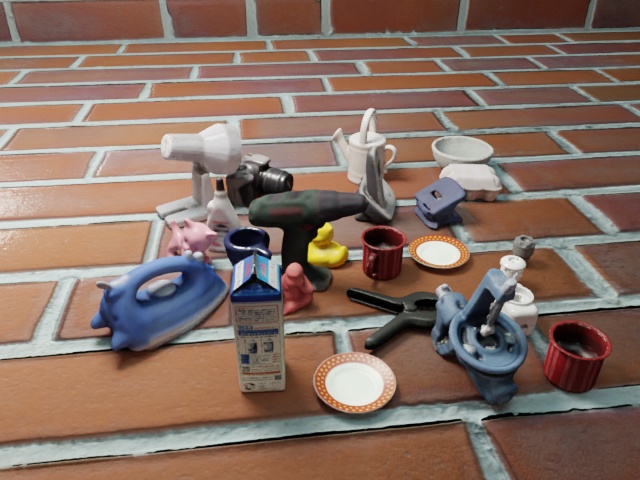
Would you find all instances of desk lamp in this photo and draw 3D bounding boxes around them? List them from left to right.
[{"bbox_3d":[-0.284,-0.159,1.342,0.204,0.214,0.117,-21,38,-30],"label":"desk lamp"}]

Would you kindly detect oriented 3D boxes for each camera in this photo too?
[{"bbox_3d":[-0.146,-0.153,1.441,0.136,0.101,0.143,14,35,21],"label":"camera"}]

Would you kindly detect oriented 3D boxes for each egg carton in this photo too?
[{"bbox_3d":[0.384,-0.147,1.467,0.150,0.069,0.107,1,32,1],"label":"egg carton"}]

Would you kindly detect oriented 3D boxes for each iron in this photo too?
[{"bbox_3d":[-0.275,0.086,1.021,0.259,0.141,0.118,-27,41,-36],"label":"iron"}]

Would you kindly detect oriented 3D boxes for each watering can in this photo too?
[{"bbox_3d":[0.117,-0.251,1.512,0.173,0.194,0.101,2,32,2],"label":"watering can"}]

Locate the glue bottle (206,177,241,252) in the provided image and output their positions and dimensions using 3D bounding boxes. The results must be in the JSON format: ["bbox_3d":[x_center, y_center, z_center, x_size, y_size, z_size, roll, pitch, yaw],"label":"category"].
[{"bbox_3d":[-0.207,-0.054,1.214,0.078,0.173,0.037,1,32,2],"label":"glue bottle"}]

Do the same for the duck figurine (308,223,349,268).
[{"bbox_3d":[0.011,0.004,1.206,0.104,0.086,0.078,16,36,23],"label":"duck figurine"}]

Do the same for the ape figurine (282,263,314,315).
[{"bbox_3d":[-0.049,0.085,1.072,0.077,0.092,0.076,6,33,9],"label":"ape figurine"}]

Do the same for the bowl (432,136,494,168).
[{"bbox_3d":[0.389,-0.225,1.585,0.167,0.075,0.167,0,32,0],"label":"bowl"}]

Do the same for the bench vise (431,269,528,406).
[{"bbox_3d":[0.236,0.122,0.896,0.122,0.220,0.206,-22,39,-31],"label":"bench vise"}]

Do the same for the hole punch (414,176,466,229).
[{"bbox_3d":[0.282,-0.091,1.355,0.101,0.091,0.108,-10,34,-16],"label":"hole punch"}]

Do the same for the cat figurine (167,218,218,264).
[{"bbox_3d":[-0.267,-0.002,1.183,0.127,0.118,0.067,25,40,34],"label":"cat figurine"}]

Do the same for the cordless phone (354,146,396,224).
[{"bbox_3d":[0.135,-0.145,1.351,0.094,0.185,0.147,5,33,8],"label":"cordless phone"}]

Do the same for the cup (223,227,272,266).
[{"bbox_3d":[-0.135,0.038,1.143,0.117,0.095,0.092,28,42,37],"label":"cup"}]

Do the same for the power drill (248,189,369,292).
[{"bbox_3d":[-0.022,-0.006,1.108,0.229,0.208,0.075,6,33,9],"label":"power drill"}]
